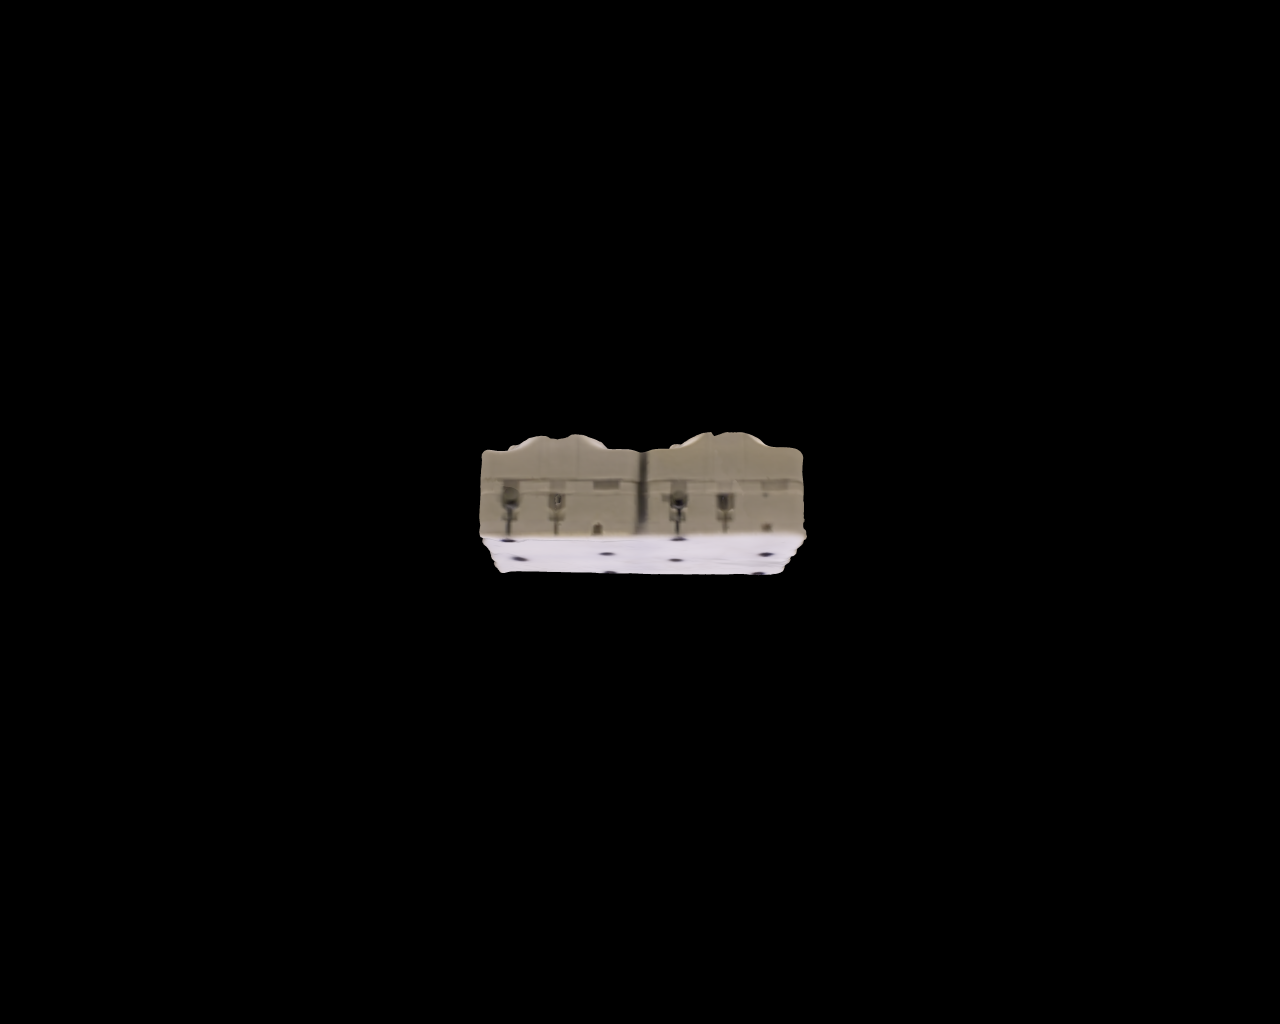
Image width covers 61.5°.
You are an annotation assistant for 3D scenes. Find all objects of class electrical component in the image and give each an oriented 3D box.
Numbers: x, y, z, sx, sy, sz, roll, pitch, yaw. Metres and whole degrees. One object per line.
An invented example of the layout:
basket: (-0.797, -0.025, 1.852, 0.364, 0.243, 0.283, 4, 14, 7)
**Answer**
electrical component: (0.001, -0.003, 0.650, 0.186, 0.060, 0.105, 0, -15, 0)
